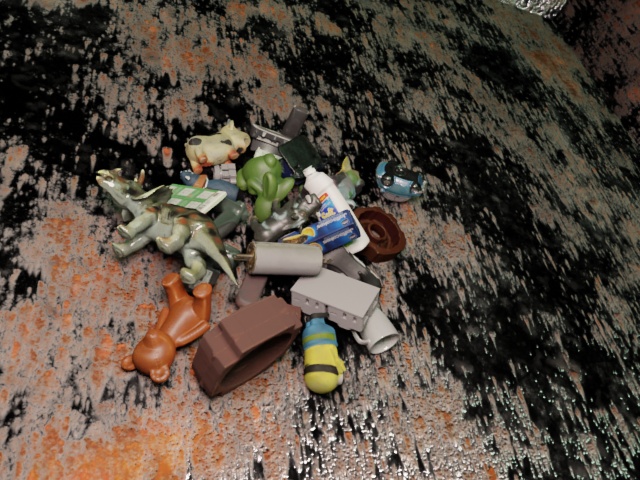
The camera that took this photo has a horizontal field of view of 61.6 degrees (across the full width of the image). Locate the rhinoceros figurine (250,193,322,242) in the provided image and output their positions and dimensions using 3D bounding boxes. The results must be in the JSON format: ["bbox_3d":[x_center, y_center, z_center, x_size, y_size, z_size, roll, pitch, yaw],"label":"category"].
[{"bbox_3d":[-0.084,-0.054,1.334,0.190,0.073,0.112,-34,33,-6],"label":"rhinoceros figurine"}]

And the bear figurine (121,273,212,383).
[{"bbox_3d":[-0.309,0.177,1.082,0.120,0.131,0.196,16,37,23],"label":"bear figurine"}]

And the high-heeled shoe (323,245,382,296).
[{"bbox_3d":[0.054,0.069,1.410,0.249,0.145,0.086,32,80,32],"label":"high-heeled shoe"}]

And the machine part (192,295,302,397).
[{"bbox_3d":[-0.148,0.210,1.080,0.201,0.201,0.087,-23,65,-38],"label":"machine part"}]

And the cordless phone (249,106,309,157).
[{"bbox_3d":[-0.119,-0.324,1.541,0.146,0.184,0.089,20,52,-13],"label":"cordless phone"}]

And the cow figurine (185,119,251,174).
[{"bbox_3d":[-0.279,-0.260,1.479,0.195,0.085,0.127,-19,71,-36],"label":"cow figurine"}]

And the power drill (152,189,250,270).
[{"bbox_3d":[-0.278,-0.033,1.293,0.232,0.086,0.207,25,42,4],"label":"power drill"}]

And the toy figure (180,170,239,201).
[{"bbox_3d":[-0.288,-0.137,1.388,0.154,0.064,0.057,17,85,-9],"label":"toy figure"}]

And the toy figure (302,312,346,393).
[{"bbox_3d":[-0.001,0.254,1.209,0.089,0.082,0.180,-8,64,-10],"label":"toy figure"}]

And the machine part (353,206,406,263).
[{"bbox_3d":[0.157,-0.016,1.525,0.179,0.056,0.179,15,49,-18],"label":"machine part"}]

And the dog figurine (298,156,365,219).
[{"bbox_3d":[0.036,-0.156,1.545,0.191,0.108,0.219,18,43,-10],"label":"dog figurine"}]

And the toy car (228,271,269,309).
[{"bbox_3d":[-0.152,0.093,1.273,0.089,0.053,0.202,19,39,-3],"label":"toy car"}]

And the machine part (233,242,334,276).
[{"bbox_3d":[-0.084,0.045,1.262,0.243,0.079,0.079,2,53,-25],"label":"machine part"}]

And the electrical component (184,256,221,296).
[{"bbox_3d":[-0.264,0.075,1.204,0.075,0.048,0.119,19,75,-12],"label":"electrical component"}]

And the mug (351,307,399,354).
[{"bbox_3d":[0.122,0.215,1.311,0.109,0.080,0.107,-8,47,-26],"label":"mug"}]

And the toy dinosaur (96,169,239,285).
[{"bbox_3d":[-0.304,-0.024,1.150,0.405,0.131,0.192,23,48,13],"label":"toy dinosaur"}]

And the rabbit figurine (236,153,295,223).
[{"bbox_3d":[-0.133,-0.130,1.418,0.121,0.159,0.170,6,66,-36],"label":"rabbit figurine"}]

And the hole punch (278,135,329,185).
[{"bbox_3d":[-0.065,-0.214,1.509,0.142,0.092,0.116,-33,84,-37],"label":"hole punch"}]

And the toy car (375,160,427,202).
[{"bbox_3d":[0.242,-0.171,1.661,0.162,0.102,0.109,20,43,2],"label":"toy car"}]

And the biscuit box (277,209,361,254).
[{"bbox_3d":[-0.003,-0.004,1.341,0.203,0.062,0.059,-25,46,8],"label":"biscuit box"}]
